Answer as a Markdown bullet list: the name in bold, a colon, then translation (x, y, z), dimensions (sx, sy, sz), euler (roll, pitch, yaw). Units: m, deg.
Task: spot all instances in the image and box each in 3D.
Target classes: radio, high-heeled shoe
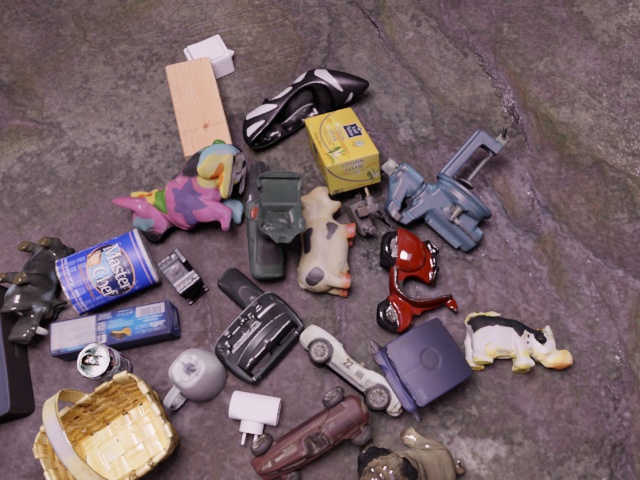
- **radio**: translation (-0.572, 0.197, 0.897), dimensions (0.131, 0.073, 0.229), euler (-19, 68, -4)
- **high-heeled shoe**: translation (-0.030, -0.246, 1.028), dimensions (0.249, 0.086, 0.145), euler (-9, 48, 17)

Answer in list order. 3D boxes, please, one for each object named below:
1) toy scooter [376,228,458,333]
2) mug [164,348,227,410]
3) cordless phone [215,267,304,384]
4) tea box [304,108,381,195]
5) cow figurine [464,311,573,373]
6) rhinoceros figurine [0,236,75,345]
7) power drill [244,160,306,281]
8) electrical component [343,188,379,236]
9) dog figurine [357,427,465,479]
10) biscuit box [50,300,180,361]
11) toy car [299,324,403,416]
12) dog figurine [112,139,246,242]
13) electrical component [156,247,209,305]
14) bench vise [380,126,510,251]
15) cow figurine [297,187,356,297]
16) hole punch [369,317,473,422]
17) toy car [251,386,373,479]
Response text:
- **toy scooter**: translation (0.168, 0.069, 0.921), dimensions (0.135, 0.075, 0.184), euler (3, 73, 3)
- **mug**: translation (-0.209, 0.220, 0.858), dimensions (0.081, 0.107, 0.109), euler (42, 74, 17)
- **cordless phone**: translation (-0.134, 0.136, 0.913), dimensions (0.184, 0.088, 0.146), euler (37, 75, 26)
- **tea box**: translation (0.039, -0.165, 0.980), dimensions (0.098, 0.068, 0.170), euler (-17, 42, -6)
- **cow figurine**: translation (0.324, 0.167, 0.885), dimensions (0.167, 0.068, 0.098), euler (3, 64, 2)
- **rhinoceros figurine**: translation (-0.487, 0.084, 0.922), dimensions (0.073, 0.112, 0.190), euler (-9, 54, 22)
- **power drill**: translation (-0.088, -0.052, 0.905), dimensions (0.086, 0.207, 0.232), euler (1, 79, -21)
- **electrical component**: translation (0.076, -0.051, 0.960), dimensions (0.045, 0.102, 0.078), euler (-29, 97, -7)
- **dog figurine**: translation (0.136, 0.333, 0.761), dimensions (0.172, 0.190, 0.121), euler (-18, 70, -7)
- **biscuit box**: translation (-0.344, 0.154, 0.910), dimensions (0.203, 0.062, 0.059), euler (-11, 69, -3)
- **toy car**: translation (0.050, 0.212, 0.870), dimensions (0.202, 0.073, 0.056), euler (36, 75, 14)
- **dog figurine**: translation (-0.250, -0.087, 0.955), dimensions (0.219, 0.108, 0.191), euler (5, 107, 4)
- **electrical component**: translation (-0.236, 0.058, 0.913), dimensions (0.048, 0.119, 0.075), euler (-40, 76, -12)
- **bench vise**: translation (0.230, -0.107, 0.950), dimensions (0.224, 0.129, 0.240), euler (41, 93, 7)
- **cow figurine**: translation (-0.002, -0.003, 0.951), dimensions (0.127, 0.085, 0.195), euler (5, 70, -3)
- **hole punch**: translation (0.161, 0.194, 0.838), dimensions (0.116, 0.092, 0.142), euler (-12, 67, -48)
- **toy car**: translation (-0.015, 0.306, 0.817), dimensions (0.202, 0.053, 0.089), euler (-33, 99, 5)
